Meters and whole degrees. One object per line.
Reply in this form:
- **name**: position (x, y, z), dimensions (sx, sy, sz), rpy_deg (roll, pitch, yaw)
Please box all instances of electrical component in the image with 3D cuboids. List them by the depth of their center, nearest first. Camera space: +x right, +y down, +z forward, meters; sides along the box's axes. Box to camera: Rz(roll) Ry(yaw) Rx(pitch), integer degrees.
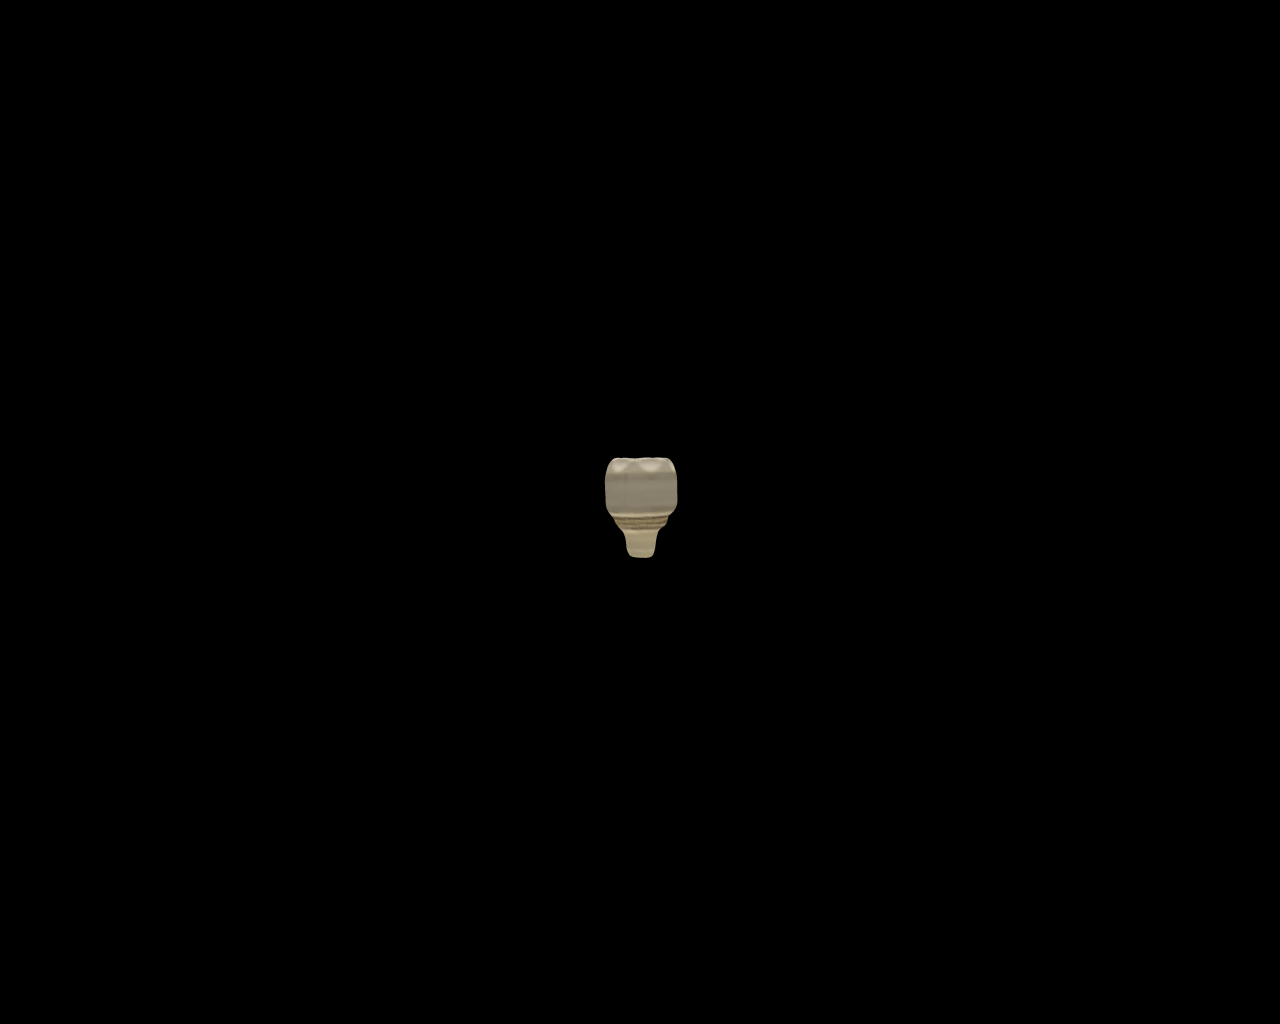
- **electrical component**: position (0.001, -0.003, 0.650), dimensions (0.043, 0.062, 0.043), rpy_deg (0, 3, 0)
